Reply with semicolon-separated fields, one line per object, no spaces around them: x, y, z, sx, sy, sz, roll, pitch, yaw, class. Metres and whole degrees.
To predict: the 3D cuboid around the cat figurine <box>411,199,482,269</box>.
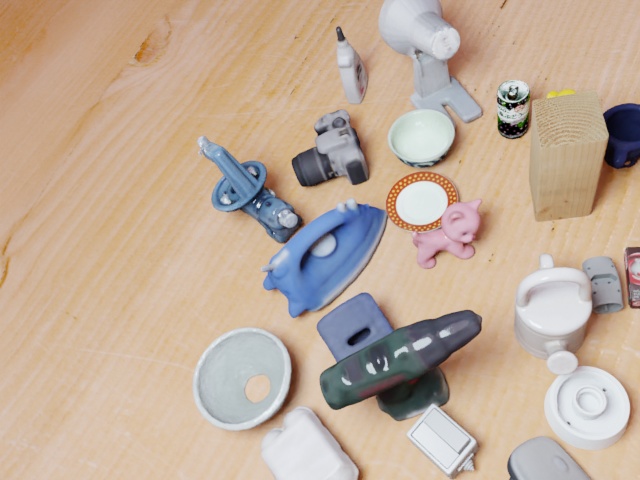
0.210;-0.017;0.938;0.127;0.118;0.067;-17;57;9;cat figurine

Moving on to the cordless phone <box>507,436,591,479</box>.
0.294;0.302;0.687;0.094;0.185;0.147;-38;57;-5;cordless phone

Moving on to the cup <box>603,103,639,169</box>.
0.495;-0.149;0.934;0.091;0.095;0.118;15;67;25;cup

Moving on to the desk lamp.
0.208;-0.342;1.067;0.118;0.214;0.203;-29;56;1;desk lamp

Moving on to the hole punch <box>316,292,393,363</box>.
0.064;0.151;0.906;0.108;0.091;0.101;-33;56;-2;hole punch

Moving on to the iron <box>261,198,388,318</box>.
0.009;0.003;0.979;0.258;0.142;0.118;-44;57;-9;iron

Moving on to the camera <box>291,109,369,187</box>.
0.010;-0.171;1.103;0.136;0.101;0.143;-21;57;6;camera

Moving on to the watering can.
0.324;0.096;0.790;0.101;0.194;0.172;-24;57;4;watering can

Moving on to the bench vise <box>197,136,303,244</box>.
-0.123;-0.101;1.035;0.206;0.220;0.121;14;67;25;bench vise

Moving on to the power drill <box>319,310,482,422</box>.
0.121;0.182;0.799;0.229;0.209;0.075;-24;57;4;power drill

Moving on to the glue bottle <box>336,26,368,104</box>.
0.057;-0.358;1.151;0.037;0.173;0.078;1;62;19;glue bottle

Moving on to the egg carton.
-0.019;0.328;0.845;0.107;0.069;0.150;-42;57;-8;egg carton

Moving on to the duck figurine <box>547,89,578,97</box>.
0.436;-0.223;1.000;0.077;0.086;0.104;-41;57;-7;duck figurine

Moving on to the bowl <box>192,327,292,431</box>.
-0.116;0.231;0.929;0.167;0.075;0.167;-8;59;14;bowl
